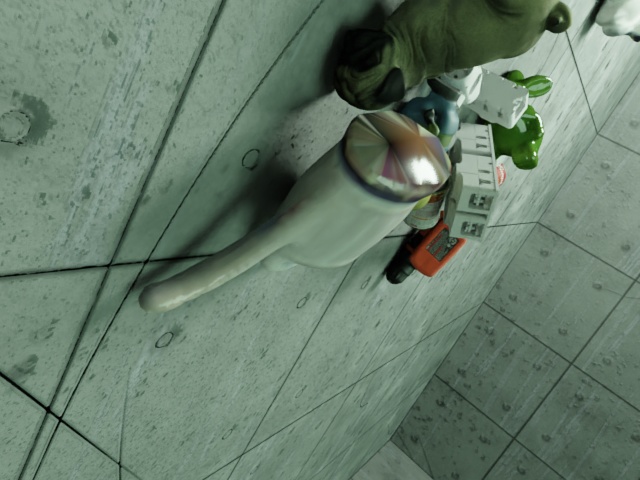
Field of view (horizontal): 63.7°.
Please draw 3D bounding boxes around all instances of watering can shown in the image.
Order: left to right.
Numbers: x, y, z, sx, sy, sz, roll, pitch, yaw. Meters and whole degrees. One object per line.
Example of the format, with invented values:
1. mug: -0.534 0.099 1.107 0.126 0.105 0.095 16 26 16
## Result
1. watering can: 0.002 -0.027 0.528 0.351 0.105 0.220 -22 162 -48

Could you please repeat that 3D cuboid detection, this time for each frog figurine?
1. frog figurine: 0.663 -0.531 1.134 0.158 0.125 0.136 28 109 -29
